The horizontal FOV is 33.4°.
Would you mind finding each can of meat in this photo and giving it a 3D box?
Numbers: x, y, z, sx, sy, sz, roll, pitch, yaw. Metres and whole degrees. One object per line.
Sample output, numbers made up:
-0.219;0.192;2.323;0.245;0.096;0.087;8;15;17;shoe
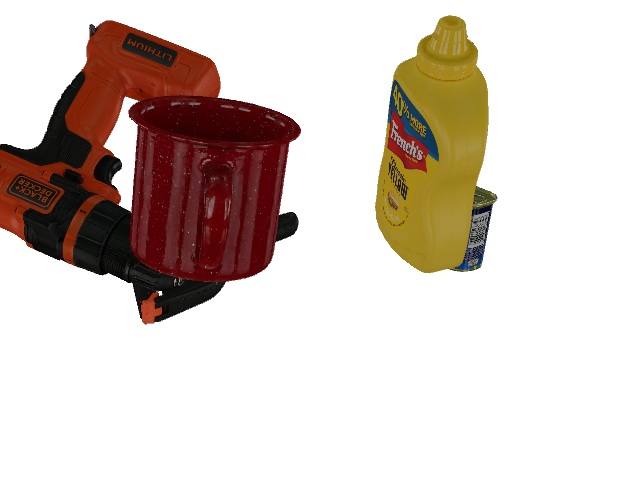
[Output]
0.139;-0.021;1.182;0.102;0.084;0.057;25;29;37;can of meat

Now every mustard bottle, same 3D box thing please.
0.081;-0.074;0.764;0.058;0.192;0.096;-11;46;-17;mustard bottle

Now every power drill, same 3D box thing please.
-0.147;-0.064;0.778;0.184;0.187;0.057;23;-30;8;power drill

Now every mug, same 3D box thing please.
-0.060;-0.024;0.578;0.093;0.081;0.117;3;21;-13;mug

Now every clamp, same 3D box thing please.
-0.136;0.007;1.067;0.165;0.036;0.209;20;39;16;clamp
